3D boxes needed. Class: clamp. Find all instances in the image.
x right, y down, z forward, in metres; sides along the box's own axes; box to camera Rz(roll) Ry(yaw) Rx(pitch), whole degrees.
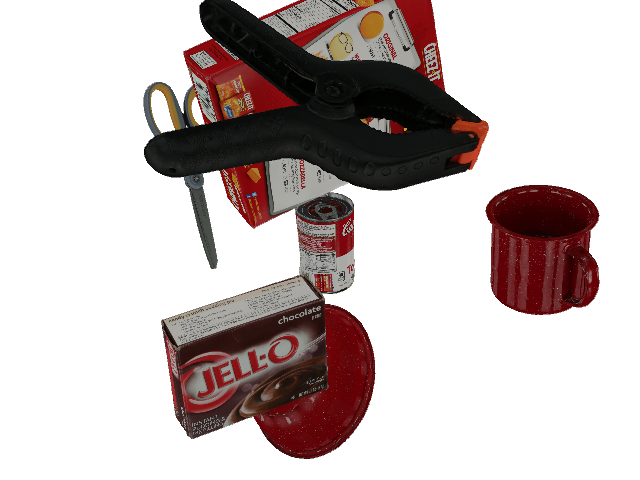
[{"bbox_3d":[-0.004,-0.060,0.549,0.171,0.120,0.039,19,-30,8],"label":"clamp"}]

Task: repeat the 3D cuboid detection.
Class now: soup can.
[{"bbox_3d":[0.006,0.004,1.249,0.068,0.102,0.068,-1,30,1],"label":"soup can"}]

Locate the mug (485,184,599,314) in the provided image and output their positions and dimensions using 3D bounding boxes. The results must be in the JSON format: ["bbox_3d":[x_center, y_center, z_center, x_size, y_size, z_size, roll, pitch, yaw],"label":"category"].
[{"bbox_3d":[0.194,0.015,0.905,0.093,0.081,0.117,-20,35,-24],"label":"mug"}]

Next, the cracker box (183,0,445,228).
[{"bbox_3d":[0.001,-0.130,0.951,0.213,0.164,0.072,-27,41,-14],"label":"cracker box"}]

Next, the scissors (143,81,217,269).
[{"bbox_3d":[-0.123,-0.080,1.135,0.096,0.202,0.016,-32,13,-34],"label":"scissors"}]

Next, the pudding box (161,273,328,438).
[{"bbox_3d":[-0.052,0.081,0.757,0.113,0.090,0.039,-19,42,-20],"label":"pudding box"}]

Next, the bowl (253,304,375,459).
[{"bbox_3d":[-0.025,0.137,1.080,0.162,0.162,0.055,0,-16,41],"label":"bowl"}]
